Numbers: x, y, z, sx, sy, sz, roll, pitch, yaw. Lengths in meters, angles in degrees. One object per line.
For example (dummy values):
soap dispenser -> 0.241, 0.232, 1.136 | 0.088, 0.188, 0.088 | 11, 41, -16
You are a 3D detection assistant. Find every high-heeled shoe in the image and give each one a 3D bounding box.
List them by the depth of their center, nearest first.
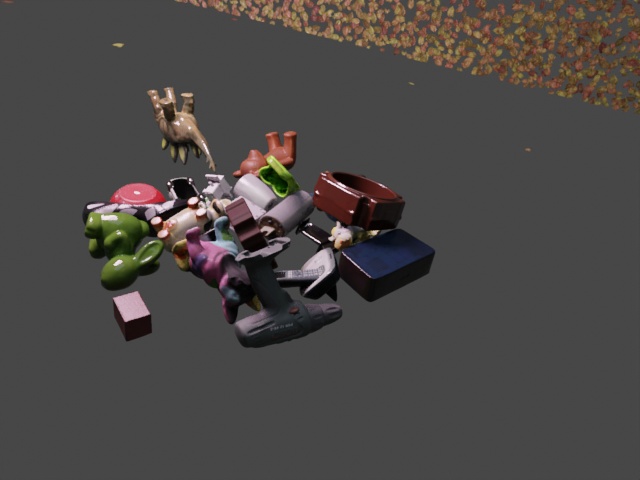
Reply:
high-heeled shoe -> -0.438, -0.074, 1.296 | 0.249, 0.086, 0.145 | -27, 63, -21

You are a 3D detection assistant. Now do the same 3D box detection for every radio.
radio -> 0.159, 0.054, 1.304 | 0.229, 0.073, 0.131 | -19, 43, -38

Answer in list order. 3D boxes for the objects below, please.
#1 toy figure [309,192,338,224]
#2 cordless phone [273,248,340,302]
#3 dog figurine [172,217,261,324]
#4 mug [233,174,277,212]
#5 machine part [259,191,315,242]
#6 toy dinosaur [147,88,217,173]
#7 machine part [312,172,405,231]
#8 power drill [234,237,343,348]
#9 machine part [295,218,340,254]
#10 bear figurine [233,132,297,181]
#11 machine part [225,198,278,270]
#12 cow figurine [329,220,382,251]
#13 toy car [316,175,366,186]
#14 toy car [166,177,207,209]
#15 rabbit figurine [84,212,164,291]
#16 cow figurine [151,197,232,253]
toy figure -> 0.024, -0.096, 1.499 | 0.155, 0.058, 0.064 | 37, -1, 34
cordless phone -> -0.052, 0.077, 1.196 | 0.184, 0.088, 0.147 | -1, 21, -4
dog figurine -> -0.216, 0.076, 1.153 | 0.108, 0.191, 0.219 | -20, 79, -41
mug -> -0.166, -0.118, 1.470 | 0.107, 0.080, 0.109 | 38, 17, 21
machine part -> -0.084, -0.064, 1.403 | 0.079, 0.079, 0.243 | 24, 35, 18
toy dinosaur -> -0.409, -0.329, 1.583 | 0.105, 0.198, 0.472 | -19, 33, -23
machine part -> 0.099, -0.103, 1.370 | 0.202, 0.087, 0.201 | 31, 23, 35
power drill -> -0.073, 0.102, 1.072 | 0.232, 0.207, 0.086 | -20, 19, -25
machine part -> -0.003, -0.004, 1.372 | 0.084, 0.039, 0.139 | -27, 52, -38
bear figurine -> -0.165, -0.248, 1.610 | 0.120, 0.131, 0.196 | 9, 21, 43
machine part -> -0.158, -0.007, 1.220 | 0.056, 0.179, 0.179 | -26, 42, -6
cow figurine -> 0.074, -0.020, 1.346 | 0.098, 0.068, 0.167 | 41, 25, 24
toy car -> 0.085, -0.159, 1.609 | 0.202, 0.053, 0.089 | -10, 36, -25
toy car -> -0.351, -0.113, 1.408 | 0.073, 0.056, 0.202 | -14, 34, -21
rabbit figurine -> -0.425, 0.038, 1.162 | 0.159, 0.121, 0.170 | 2, 53, -24
cow figurine -> -0.286, -0.034, 1.270 | 0.195, 0.127, 0.086 | -32, 58, -18
